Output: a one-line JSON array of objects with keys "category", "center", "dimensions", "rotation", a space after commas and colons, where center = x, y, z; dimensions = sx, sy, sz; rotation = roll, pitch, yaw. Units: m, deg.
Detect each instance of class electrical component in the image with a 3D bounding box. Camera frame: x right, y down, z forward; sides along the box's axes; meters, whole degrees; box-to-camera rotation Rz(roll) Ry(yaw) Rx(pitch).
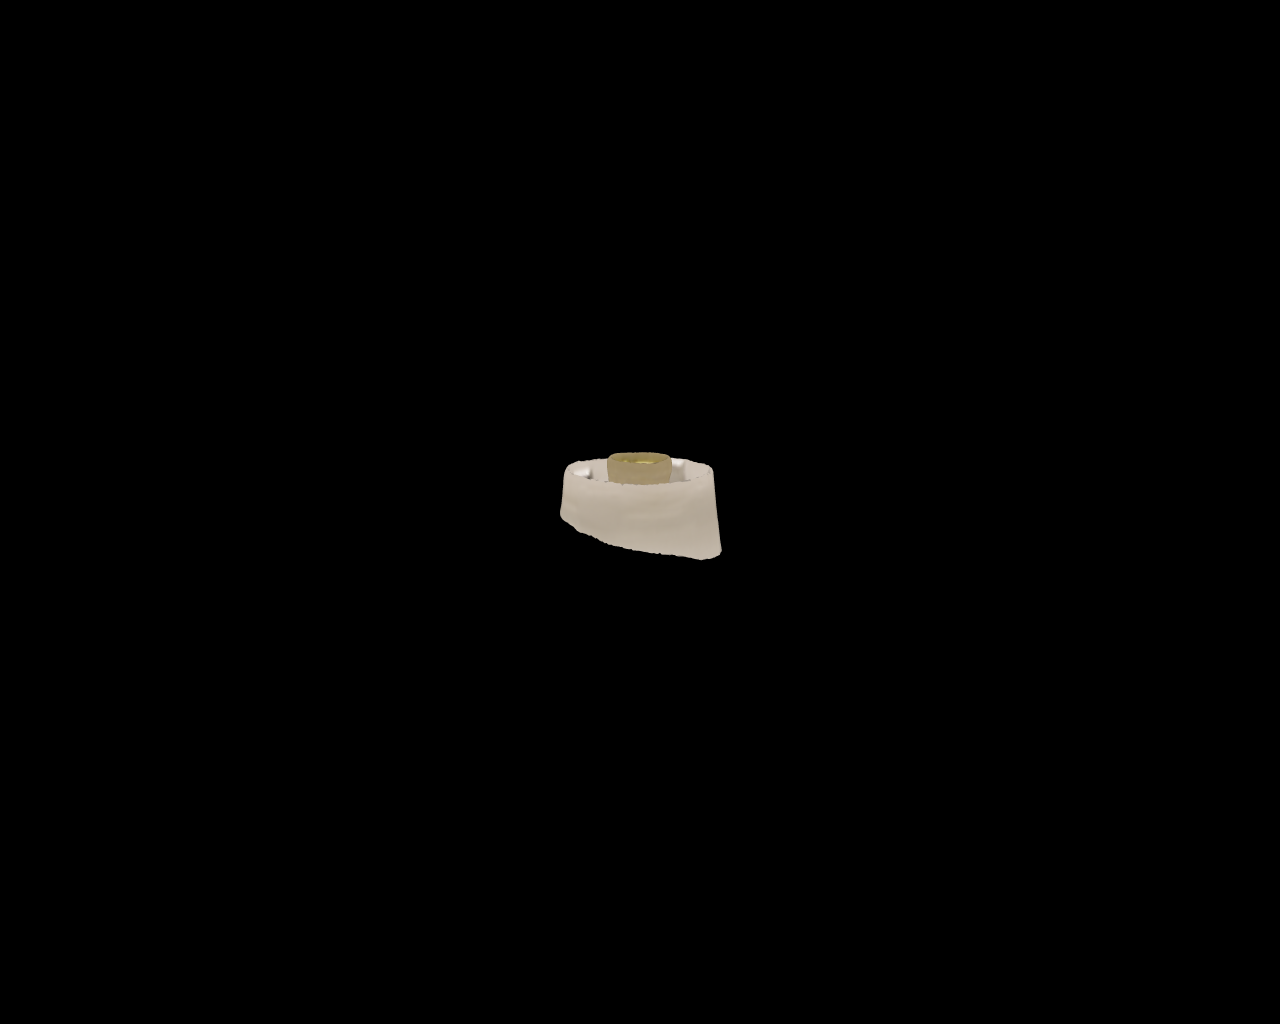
[{"category": "electrical component", "center": [0.001, -0.003, 0.650], "dimensions": [0.099, 0.064, 0.099], "rotation": [0, 13, 0]}]
